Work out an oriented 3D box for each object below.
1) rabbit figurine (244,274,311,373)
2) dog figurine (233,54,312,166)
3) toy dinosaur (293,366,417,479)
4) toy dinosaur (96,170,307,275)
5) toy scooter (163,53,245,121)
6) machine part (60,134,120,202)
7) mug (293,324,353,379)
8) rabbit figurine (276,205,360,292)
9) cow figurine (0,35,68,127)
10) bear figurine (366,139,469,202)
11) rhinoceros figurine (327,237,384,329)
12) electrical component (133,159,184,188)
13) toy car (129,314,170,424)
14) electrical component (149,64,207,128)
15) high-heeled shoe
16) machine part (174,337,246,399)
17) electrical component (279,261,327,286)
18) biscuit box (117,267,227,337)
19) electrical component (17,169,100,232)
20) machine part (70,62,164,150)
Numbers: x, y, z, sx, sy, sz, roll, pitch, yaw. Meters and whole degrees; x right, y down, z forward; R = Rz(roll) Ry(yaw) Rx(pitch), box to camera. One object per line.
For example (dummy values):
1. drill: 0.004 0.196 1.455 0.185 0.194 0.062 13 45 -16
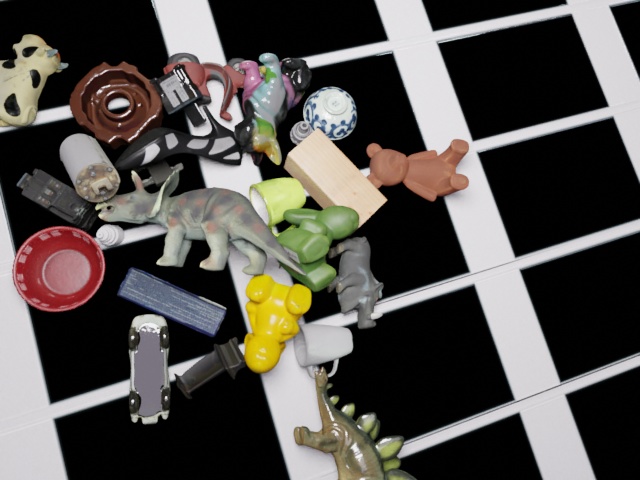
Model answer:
1. rabbit figurine: -0.102 0.171 1.011 0.122 0.162 0.173 18 55 -8
2. dog figurine: -0.098 -0.265 1.124 0.191 0.109 0.219 -9 102 -47
3. toy dinosaur: 0.081 0.464 1.014 0.199 0.105 0.471 -15 86 -16
4. toy dinosaur: -0.204 -0.037 1.000 0.405 0.131 0.192 4 87 15
5. toy scooter: -0.235 -0.317 1.129 0.184 0.075 0.135 0 83 -13
6. machine part: -0.433 -0.137 1.004 0.079 0.079 0.243 -34 43 -14
7. mug: 0.011 0.215 1.062 0.107 0.081 0.109 -5 75 -20
8. rabbit figurine: -0.002 -0.003 1.034 0.170 0.159 0.121 -39 126 -27
9. cow figurine: -0.584 -0.317 1.063 0.127 0.085 0.195 6 75 -2
10. bear figurine: 0.202 -0.157 1.146 0.196 0.132 0.120 12 72 -13
11. rhinoceros figurine: 0.075 0.088 1.106 0.112 0.073 0.190 -1 77 -21
12. electrical component: -0.331 -0.146 1.103 0.094 0.021 0.063 -28 84 -13
13. toy car: -0.321 0.242 1.012 0.073 0.056 0.201 -1 80 -17
14. electrical component: -0.276 -0.282 1.076 0.075 0.048 0.119 -23 104 10
15. high-heeled shoe: -0.270 -0.161 1.065 0.249 0.086 0.145 -38 122 -22
16. machine part: -0.209 0.247 1.027 0.139 0.039 0.084 -30 49 -6
17. electrical component: -0.035 0.050 1.106 0.102 0.045 0.078 45 47 -2
18. biscuit box: -0.284 0.120 1.039 0.203 0.059 0.063 25 77 -4
19. electrical component: -0.494 -0.077 1.013 0.134 0.115 0.058 30 75 -4
20. machine part: -0.411 -0.272 1.098 0.179 0.056 0.179 2 79 -8
